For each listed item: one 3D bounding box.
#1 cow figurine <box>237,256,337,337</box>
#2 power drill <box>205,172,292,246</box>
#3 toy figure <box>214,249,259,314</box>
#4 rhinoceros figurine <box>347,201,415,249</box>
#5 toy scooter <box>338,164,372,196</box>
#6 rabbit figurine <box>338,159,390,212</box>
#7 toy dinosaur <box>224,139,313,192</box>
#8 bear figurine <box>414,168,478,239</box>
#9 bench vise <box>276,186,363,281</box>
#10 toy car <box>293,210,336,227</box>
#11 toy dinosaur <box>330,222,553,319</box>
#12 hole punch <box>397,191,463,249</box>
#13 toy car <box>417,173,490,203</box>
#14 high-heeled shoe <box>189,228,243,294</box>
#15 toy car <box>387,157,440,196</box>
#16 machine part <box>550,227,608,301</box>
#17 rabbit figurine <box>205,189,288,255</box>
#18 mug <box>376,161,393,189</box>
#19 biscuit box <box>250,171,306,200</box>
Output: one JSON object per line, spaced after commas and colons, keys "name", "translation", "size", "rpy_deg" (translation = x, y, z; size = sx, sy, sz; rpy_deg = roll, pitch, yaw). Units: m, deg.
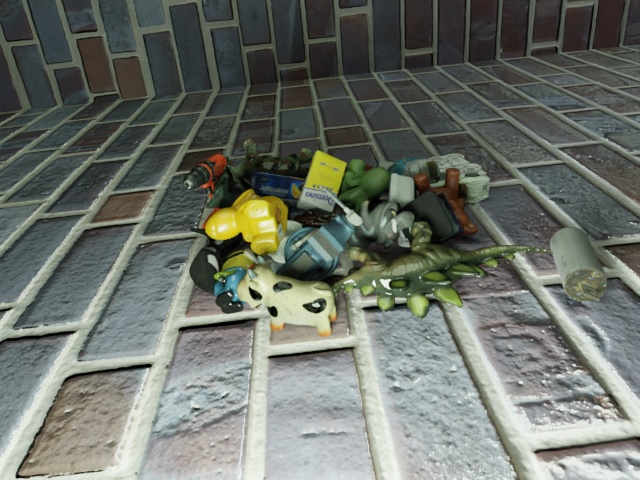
{"name": "cow figurine", "translation": [-0.067, 0.103, 1.011], "size": [0.195, 0.127, 0.085], "rpy_deg": [6, 27, 17]}
{"name": "power drill", "translation": [-0.174, -0.079, 1.348], "size": [0.086, 0.207, 0.232], "rpy_deg": [-42, 20, 29]}
{"name": "toy figure", "translation": [-0.176, 0.082, 1.123], "size": [0.089, 0.082, 0.180], "rpy_deg": [2, 31, 10]}
{"name": "rhinoceros figurine", "translation": [0.127, -0.030, 1.203], "size": [0.073, 0.112, 0.190], "rpy_deg": [7, -21, -41]}
{"name": "toy scooter", "translation": [0.079, -0.165, 1.547], "size": [0.184, 0.075, 0.135], "rpy_deg": [-12, 29, -5]}
{"name": "rabbit figurine", "translation": [0.113, -0.142, 1.403], "size": [0.159, 0.121, 0.170], "rpy_deg": [-51, 10, -14]}
{"name": "toy dinosaur", "translation": [-0.139, -0.206, 1.634], "size": [0.405, 0.131, 0.192], "rpy_deg": [3, 41, 8]}
{"name": "bear figurine", "translation": [0.302, -0.084, 1.298], "size": [0.120, 0.131, 0.196], "rpy_deg": [-9, 22, 4]}
{"name": "bench vise", "translation": [0.006, 0.003, 1.143], "size": [0.129, 0.223, 0.240], "rpy_deg": [36, 16, 3]}
{"name": "toy car", "translation": [0.027, -0.042, 1.350], "size": [0.202, 0.053, 0.089], "rpy_deg": [3, 26, 18]}
{"name": "toy dinosaur", "translation": [0.217, 0.059, 1.074], "size": [0.472, 0.104, 0.199], "rpy_deg": [-19, 35, -7]}
{"name": "hole punch", "translation": [0.246, -0.040, 1.202], "size": [0.116, 0.142, 0.092], "rpy_deg": [-32, -14, 33]}
{"name": "toy car", "translation": [0.353, -0.129, 1.424], "size": [0.202, 0.073, 0.056], "rpy_deg": [-10, 28, -8]}
{"name": "high-heeled shoe", "translation": [-0.223, 0.045, 1.246], "size": [0.145, 0.086, 0.249], "rpy_deg": [13, 35, -32]}
{"name": "toy car", "translation": [0.275, -0.178, 1.474], "size": [0.162, 0.109, 0.103], "rpy_deg": [-12, -4, -26]}
{"name": "machine part", "translation": [0.507, 0.045, 1.062], "size": [0.079, 0.079, 0.243], "rpy_deg": [2, 29, 14]}
{"name": "rabbit figurine", "translation": [-0.164, -0.050, 1.174], "size": [0.173, 0.121, 0.162], "rpy_deg": [-10, 31, 14]}
{"name": "mug", "translation": [0.216, -0.182, 1.548], "size": [0.107, 0.080, 0.110], "rpy_deg": [4, 24, -1]}
{"name": "biscuit box", "translation": [-0.088, -0.145, 1.479], "size": [0.202, 0.059, 0.063], "rpy_deg": [5, 12, -24]}
